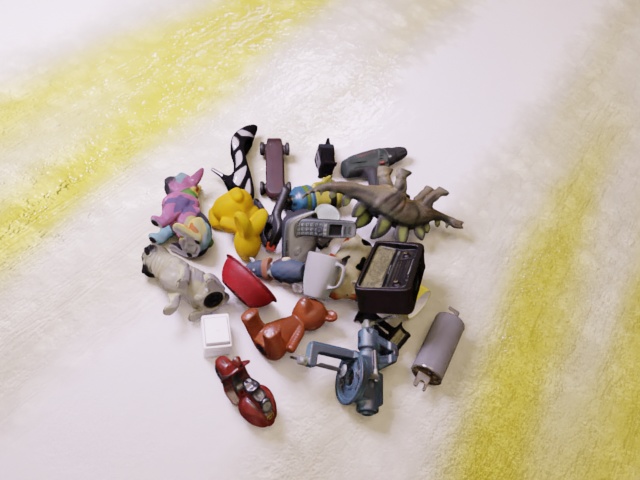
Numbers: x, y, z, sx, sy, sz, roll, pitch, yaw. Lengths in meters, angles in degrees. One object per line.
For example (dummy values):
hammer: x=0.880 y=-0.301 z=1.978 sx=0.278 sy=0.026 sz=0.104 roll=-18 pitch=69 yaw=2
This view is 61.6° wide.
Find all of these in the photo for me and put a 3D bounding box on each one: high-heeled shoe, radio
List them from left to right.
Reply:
high-heeled shoe: x=-0.194 y=-0.220 z=1.496 sx=0.145 sy=0.086 sz=0.249 roll=31 pitch=59 yaw=2
radio: x=0.175 y=0.086 z=1.290 sx=0.131 sy=0.073 sz=0.230 roll=2 pitch=30 yaw=20

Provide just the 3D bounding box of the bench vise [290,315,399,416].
bench vise: x=0.062 y=0.267 z=1.197 sx=0.240 sy=0.129 sz=0.223 roll=17 pitch=68 yaw=-21

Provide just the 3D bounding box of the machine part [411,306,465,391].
machine part: x=0.286 y=0.259 z=1.294 sx=0.079 sy=0.079 sz=0.243 roll=31 pitch=54 yaw=7

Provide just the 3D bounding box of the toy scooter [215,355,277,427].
toy scooter: x=-0.154 y=0.303 z=1.119 sx=0.075 sy=0.135 sz=0.184 roll=-34 pitch=72 yaw=-32

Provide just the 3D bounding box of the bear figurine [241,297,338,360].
bear figurine: x=-0.063 y=0.182 z=1.229 sx=0.196 sy=0.131 sz=0.120 roll=-36 pitch=43 yaw=-24

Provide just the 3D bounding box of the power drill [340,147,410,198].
power drill: x=0.189 y=-0.185 z=1.566 sx=0.232 sy=0.086 sz=0.207 roll=-10 pitch=64 yaw=-19

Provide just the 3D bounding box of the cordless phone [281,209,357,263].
cordless phone: x=-0.003 y=-0.003 z=1.345 sx=0.184 sy=0.146 sz=0.089 roll=4 pitch=32 yaw=2

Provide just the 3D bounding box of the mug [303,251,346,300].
mug: x=0.011 y=0.089 z=1.275 sx=0.110 sy=0.080 sz=0.107 roll=14 pitch=89 yaw=33

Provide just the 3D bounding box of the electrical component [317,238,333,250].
electrical component: x=-0.002 y=-0.005 z=1.431 sx=0.063 sy=0.021 sz=0.094 roll=42 pitch=56 yaw=14

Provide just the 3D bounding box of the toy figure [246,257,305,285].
toy figure: x=-0.109 y=0.075 z=1.316 sx=0.155 sy=0.057 sz=0.064 roll=4 pitch=69 yaw=21

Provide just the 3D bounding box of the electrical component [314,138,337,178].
electrical component: x=0.014 y=-0.246 z=1.565 sx=0.048 sy=0.074 sz=0.119 roll=-1 pitch=61 yaw=-16

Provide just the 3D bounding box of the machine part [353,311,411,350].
machine part: x=0.151 y=0.215 z=1.315 sx=0.139 sy=0.039 sz=0.084 roll=37 pitch=64 yaw=9

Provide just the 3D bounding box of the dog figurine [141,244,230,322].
dog figurine: x=-0.317 y=0.083 z=1.260 sx=0.172 sy=0.121 sz=0.191 roll=27 pitch=15 yaw=-45

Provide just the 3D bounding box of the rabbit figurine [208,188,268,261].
rabbit figurine: x=-0.188 y=-0.037 z=1.345 sx=0.122 sy=0.162 sz=0.173 roll=-9 pitch=77 yaw=-33

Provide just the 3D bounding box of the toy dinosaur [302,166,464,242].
toy dinosaur: x=0.183 y=-0.094 z=1.421 sx=0.471 sy=0.105 sz=0.198 roll=19 pitch=87 yaw=-19

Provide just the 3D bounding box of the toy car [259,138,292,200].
toy car: x=-0.127 y=-0.201 z=1.513 sx=0.089 sy=0.053 sz=0.202 roll=-3 pitch=61 yaw=-4

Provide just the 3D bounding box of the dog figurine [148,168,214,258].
dog figurine: x=-0.326 y=-0.079 z=1.352 sx=0.192 sy=0.108 sz=0.219 roll=22 pitch=52 yaw=2

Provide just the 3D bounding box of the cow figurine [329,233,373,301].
cow figurine: x=0.076 y=0.076 z=1.364 sx=0.127 sy=0.085 sz=0.195 roll=28 pitch=54 yaw=13

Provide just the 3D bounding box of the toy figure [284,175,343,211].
toy figure: x=-0.018 y=-0.111 z=1.465 sx=0.180 sy=0.082 sz=0.089 roll=-14 pitch=73 yaw=-27
